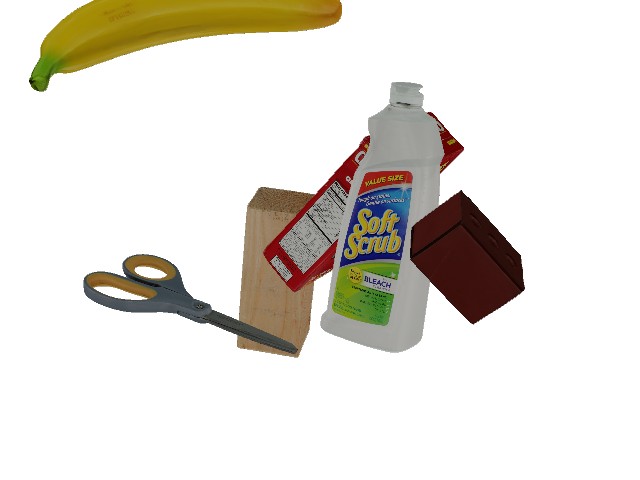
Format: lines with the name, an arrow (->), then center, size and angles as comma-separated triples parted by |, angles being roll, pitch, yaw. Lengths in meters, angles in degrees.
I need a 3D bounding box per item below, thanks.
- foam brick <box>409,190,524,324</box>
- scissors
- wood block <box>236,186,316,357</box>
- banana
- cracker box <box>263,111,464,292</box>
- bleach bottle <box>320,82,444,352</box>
foam brick -> 0.112, 0.013, 0.812 | 0.051, 0.078, 0.053 | -37, 20, 23
scissors -> -0.108, 0.052, 0.942 | 0.202, 0.016, 0.096 | 12, 28, 7
wood block -> -0.056, 0.042, 1.455 | 0.090, 0.206, 0.090 | 9, 22, 6
banana -> -0.087, -0.132, 0.655 | 0.197, 0.070, 0.037 | -18, -34, -17
cracker box -> 0.048, -0.048, 1.257 | 0.214, 0.072, 0.163 | -47, -11, 35
bleach bottle -> 0.062, -0.025, 1.017 | 0.103, 0.251, 0.067 | 16, 20, 31
